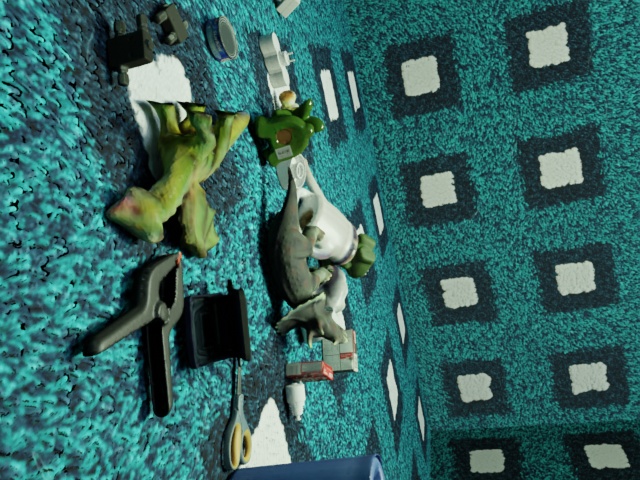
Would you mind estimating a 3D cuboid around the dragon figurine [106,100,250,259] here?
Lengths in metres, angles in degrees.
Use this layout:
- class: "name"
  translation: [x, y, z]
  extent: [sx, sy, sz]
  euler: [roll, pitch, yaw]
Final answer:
- class: "dragon figurine"
  translation: [-0.190, -0.094, 0.815]
  extent: [0.414, 0.122, 0.240]
  euler: [-35, 132, -72]

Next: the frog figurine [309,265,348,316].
- class: "frog figurine"
  translation: [0.029, 0.149, 1.362]
  extent: [0.156, 0.123, 0.140]
  euler: [59, -2, -32]

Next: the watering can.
- class: "watering can"
  translation: [0.004, -0.070, 1.384]
  extent: [0.221, 0.103, 0.356]
  euler: [39, 33, -28]
